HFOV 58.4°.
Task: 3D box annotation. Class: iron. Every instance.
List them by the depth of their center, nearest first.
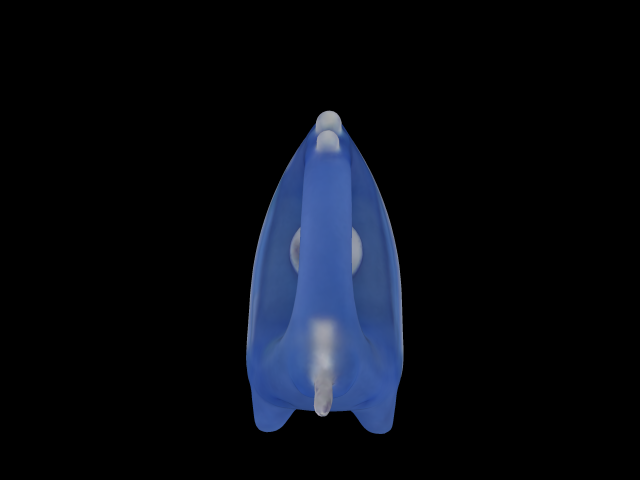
[{"bbox_3d":[0.004,0.001,0.400,0.118,0.141,0.258,0,75,0],"label":"iron"}]
